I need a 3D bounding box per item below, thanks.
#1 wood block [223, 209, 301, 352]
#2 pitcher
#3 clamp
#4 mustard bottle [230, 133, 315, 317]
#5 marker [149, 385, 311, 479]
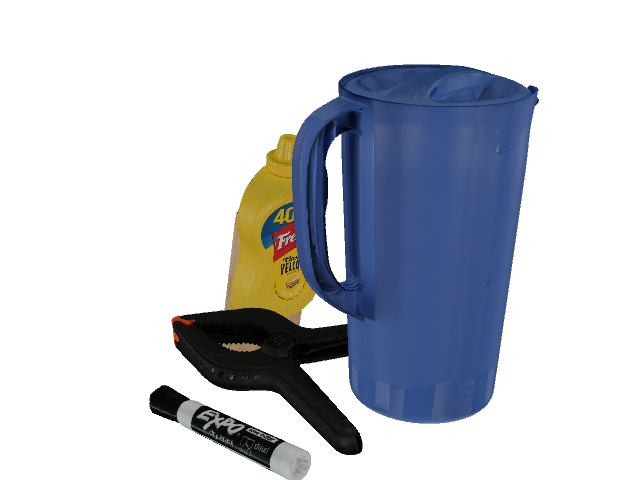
[{"bbox_3d":[-0.072,0.055,1.444,0.090,0.206,0.090,13,21,11],"label":"wood block"},{"bbox_3d":[0.067,0.003,0.750,0.149,0.243,0.144,6,21,13],"label":"pitcher"},{"bbox_3d":[-0.024,0.093,0.896,0.210,0.036,0.164,16,35,25],"label":"clamp"},{"bbox_3d":[-0.039,-0.016,1.061,0.096,0.192,0.058,-18,38,-37],"label":"mustard bottle"},{"bbox_3d":[-0.057,0.111,0.626,0.121,0.020,0.020,17,10,37],"label":"marker"}]
